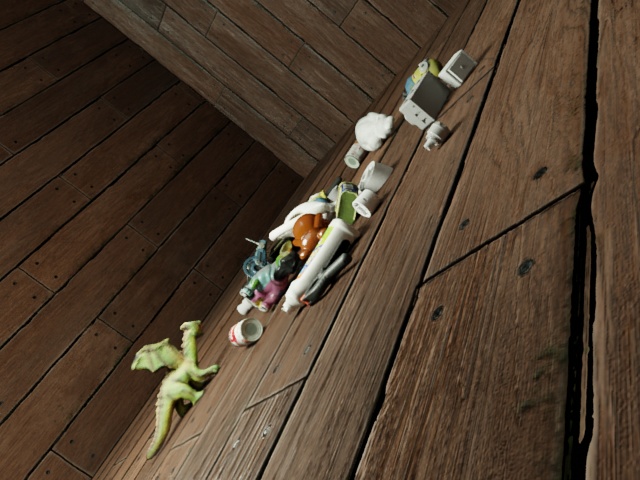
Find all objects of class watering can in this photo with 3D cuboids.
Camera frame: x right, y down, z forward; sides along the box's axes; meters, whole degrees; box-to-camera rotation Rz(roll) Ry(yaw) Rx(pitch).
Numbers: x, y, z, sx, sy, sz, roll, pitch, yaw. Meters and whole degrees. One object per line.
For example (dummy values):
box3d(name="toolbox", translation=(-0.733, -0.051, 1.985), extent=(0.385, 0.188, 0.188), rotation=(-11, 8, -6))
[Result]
box3d(name="watering can", translation=(0.005, -0.081, 1.607), extent=(0.347, 0.104, 0.224), rotation=(-27, -4, 2))

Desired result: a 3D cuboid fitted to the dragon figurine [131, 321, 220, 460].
box3d(name="dragon figurine", translation=(-0.472, 0.426, 1.589), extent=(0.120, 0.241, 0.418), rotation=(-33, 18, 54))

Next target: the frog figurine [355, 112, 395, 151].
box3d(name="frog figurine", translation=(0.202, -0.396, 1.872), extent=(0.159, 0.122, 0.137), rotation=(-172, 87, -71))
